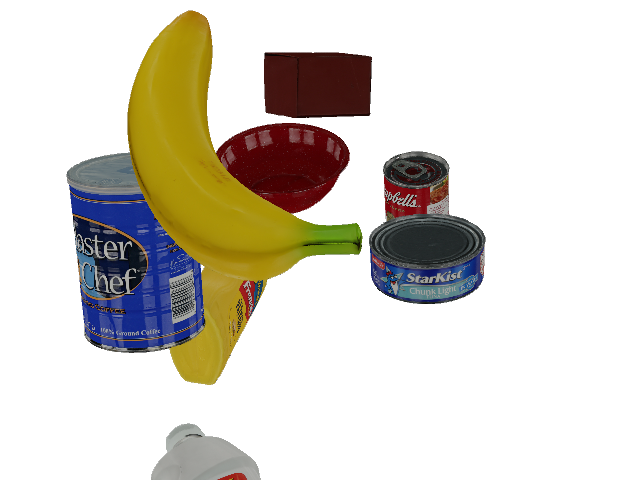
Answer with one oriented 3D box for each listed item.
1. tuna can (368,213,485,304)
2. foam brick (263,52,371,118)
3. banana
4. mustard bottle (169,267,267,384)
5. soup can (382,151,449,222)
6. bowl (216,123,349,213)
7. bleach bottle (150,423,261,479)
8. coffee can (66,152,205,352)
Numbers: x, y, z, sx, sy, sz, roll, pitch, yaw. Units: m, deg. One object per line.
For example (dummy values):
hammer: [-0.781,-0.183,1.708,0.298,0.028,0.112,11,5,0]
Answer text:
tuna can: [0.079,0.013,0.794,0.086,0.034,0.086,-3,27,1]
foam brick: [-0.002,-0.131,0.901,0.078,0.051,0.053,-6,15,-33]
banana: [-0.052,-0.041,0.483,0.069,0.037,0.198,-18,46,-16]
mustard bottle: [-0.097,0.057,1.101,0.058,0.096,0.191,6,31,13]
soup can: [0.101,-0.033,1.121,0.068,0.102,0.068,-3,35,2]
bowl: [-0.045,-0.078,1.276,0.162,0.055,0.162,-2,35,1]
bleach bottle: [-0.069,0.214,0.716,0.102,0.068,0.251,-14,33,-15]
coffee can: [-0.149,0.007,0.878,0.103,0.140,0.103,-2,20,0]
